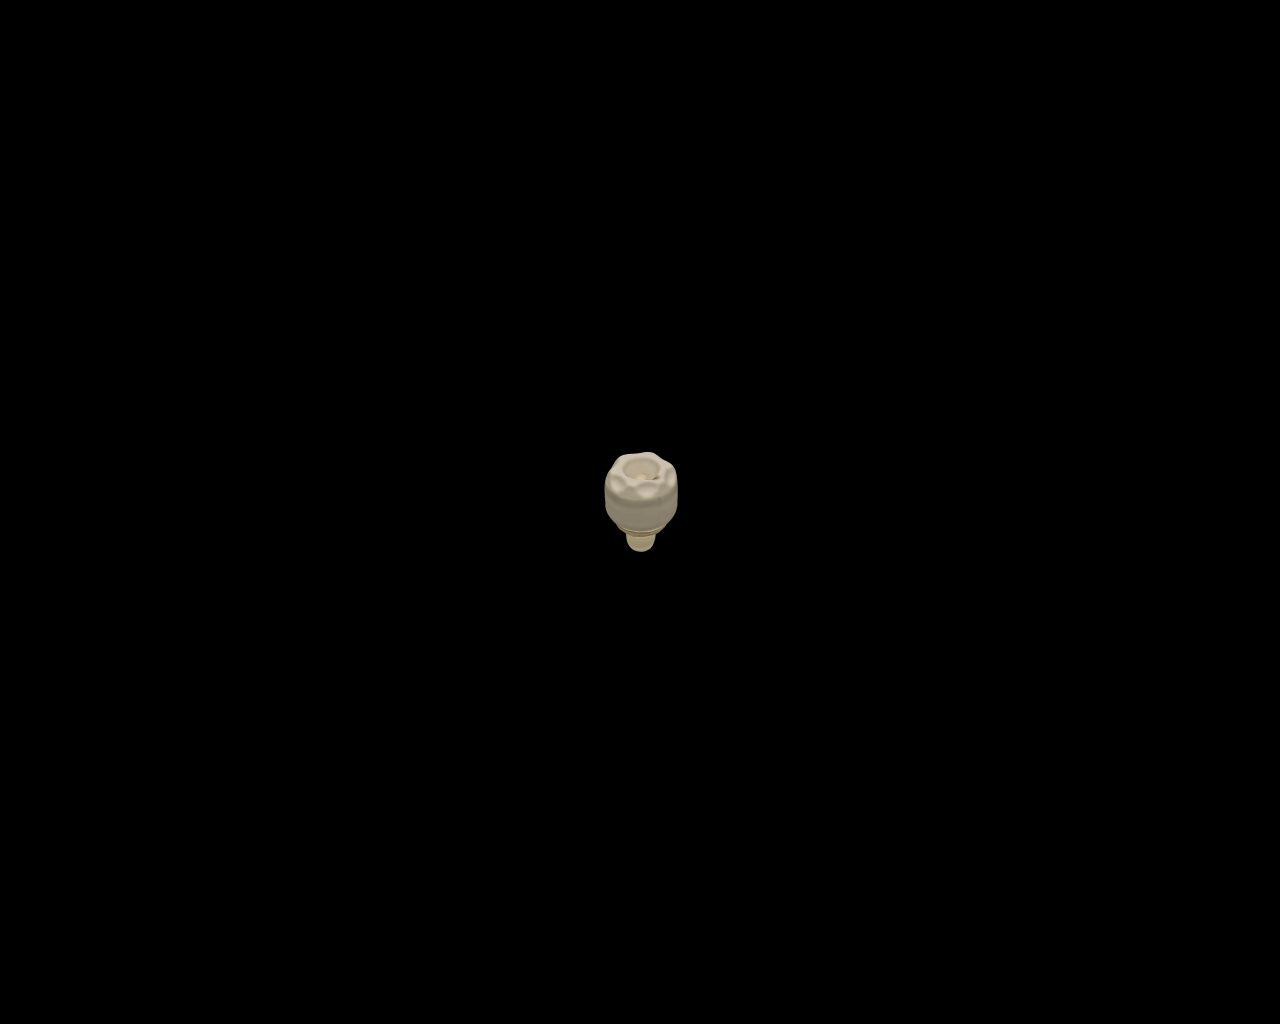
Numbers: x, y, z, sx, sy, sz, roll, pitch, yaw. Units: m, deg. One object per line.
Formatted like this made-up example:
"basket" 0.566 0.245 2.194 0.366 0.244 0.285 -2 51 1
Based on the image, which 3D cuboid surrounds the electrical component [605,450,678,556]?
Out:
"electrical component" 0.001 -0.003 0.650 0.043 0.062 0.043 0 37 0
